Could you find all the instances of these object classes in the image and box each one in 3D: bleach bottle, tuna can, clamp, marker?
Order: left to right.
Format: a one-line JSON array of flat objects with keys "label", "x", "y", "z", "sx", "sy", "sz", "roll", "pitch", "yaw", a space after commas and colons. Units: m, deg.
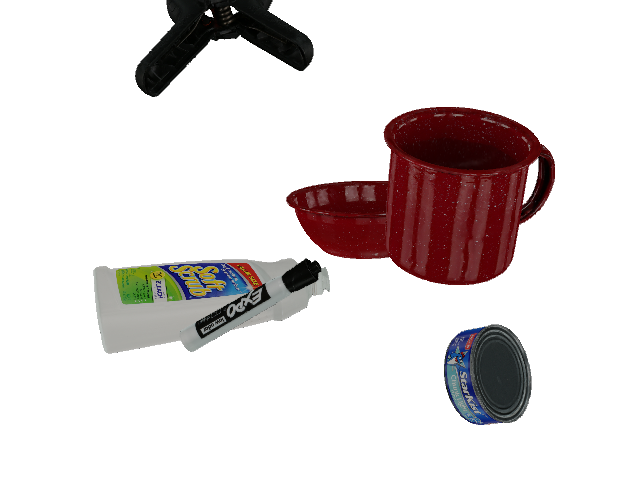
[{"label": "bleach bottle", "x": -0.117, "y": 0.058, "z": 1.167, "sx": 0.250, "sy": 0.068, "sz": 0.102, "roll": -9, "pitch": 36, "yaw": -9}, {"label": "clamp", "x": -0.062, "y": -0.162, "z": 0.766, "sx": 0.120, "sy": 0.039, "sz": 0.171, "roll": 0, "pitch": 44, "yaw": 3}, {"label": "marker", "x": -0.052, "y": 0.048, "z": 0.802, "sx": 0.121, "sy": 0.020, "sz": 0.020, "roll": -30, "pitch": -8, "yaw": 14}, {"label": "tuna can", "x": 0.146, "y": 0.118, "z": 0.934, "sx": 0.085, "sy": 0.086, "sz": 0.034, "roll": 0, "pitch": -12, "yaw": -46}]

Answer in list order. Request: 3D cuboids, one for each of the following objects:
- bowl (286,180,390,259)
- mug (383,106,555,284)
[{"label": "bowl", "x": 0.047, "y": -0.019, "z": 1.076, "sx": 0.162, "sy": 0.055, "sz": 0.162, "roll": -2, "pitch": 14, "yaw": 0}, {"label": "mug", "x": 0.093, "y": -0.029, "z": 0.657, "sx": 0.117, "sy": 0.081, "sz": 0.093, "roll": -13, "pitch": 34, "yaw": -24}]
